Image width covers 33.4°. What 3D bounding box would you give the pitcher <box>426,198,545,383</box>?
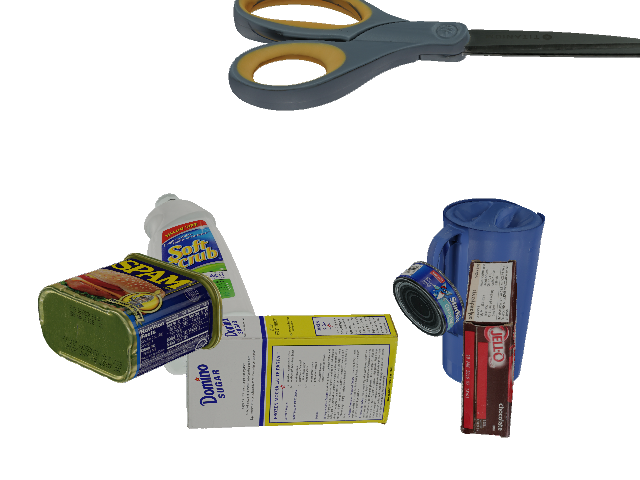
[{"bbox_3d":[0.217,0.074,1.438,0.149,0.243,0.145,4,21,7],"label":"pitcher"}]

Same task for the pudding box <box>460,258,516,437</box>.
[{"bbox_3d":[0.123,0.075,0.776,0.039,0.090,0.113,2,23,9],"label":"pudding box"}]

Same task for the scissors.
[{"bbox_3d":[0.045,-0.082,0.491,0.202,0.016,0.096,15,49,18],"label":"scissors"}]

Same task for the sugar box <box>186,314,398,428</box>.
[{"bbox_3d":[-0.026,0.111,0.915,0.176,0.093,0.048,2,26,-6],"label":"sugar box"}]

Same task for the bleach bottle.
[{"bbox_3d":[-0.142,0.030,1.119,0.102,0.068,0.251,-12,38,-14],"label":"bleach bottle"}]

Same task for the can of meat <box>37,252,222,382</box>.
[{"bbox_3d":[-0.134,0.053,0.745,0.102,0.057,0.083,16,24,36],"label":"can of meat"}]

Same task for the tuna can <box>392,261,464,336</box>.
[{"bbox_3d":[0.124,0.068,1.232,0.033,0.086,0.086,-37,17,-24],"label":"tuna can"}]
